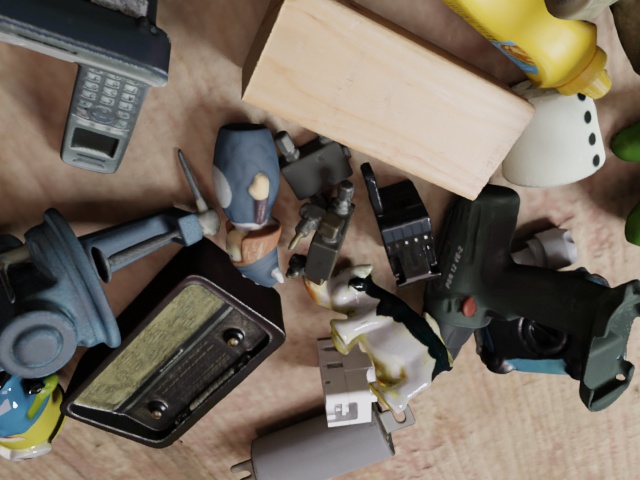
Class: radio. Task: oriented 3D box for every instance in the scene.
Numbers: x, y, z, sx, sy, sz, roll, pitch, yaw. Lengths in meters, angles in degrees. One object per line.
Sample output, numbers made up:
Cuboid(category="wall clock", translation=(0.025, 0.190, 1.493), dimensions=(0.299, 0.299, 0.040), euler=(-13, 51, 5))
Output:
Cuboid(category="radio", translation=(-0.150, 0.117, 0.566), dimensions=(0.131, 0.073, 0.229), euler=(37, 112, -26))

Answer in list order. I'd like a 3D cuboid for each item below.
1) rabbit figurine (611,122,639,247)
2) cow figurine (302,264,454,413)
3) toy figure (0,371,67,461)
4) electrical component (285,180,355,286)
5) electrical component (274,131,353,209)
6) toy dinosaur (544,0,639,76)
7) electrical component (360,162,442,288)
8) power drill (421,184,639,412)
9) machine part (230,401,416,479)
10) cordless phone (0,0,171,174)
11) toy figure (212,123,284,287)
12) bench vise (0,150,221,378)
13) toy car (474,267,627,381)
Cuboid(category="rabbit figurine", translation=(0.362, -0.067, 0.513), dimensions=(0.159, 0.121, 0.170), euler=(16, 101, -10))
Cuboid(category="cow figurine", translation=(0.057, 0.080, 0.545), dimensions=(0.098, 0.068, 0.167), euler=(-34, 78, -10))
Cuboid(category="toy figure", translation=(-0.306, 0.162, 0.544), dimensions=(0.082, 0.089, 0.180), euler=(27, 139, 14))
Cuboid(category="electrical component", translation=(-0.001, -0.001, 0.497), dimensions=(0.045, 0.078, 0.102), euler=(18, 149, 3))
Cuboid(category="electrical component", translation=(-0.002, -0.068, 0.495), dimensions=(0.063, 0.021, 0.093), euler=(-25, 128, 8))
Cuboid(category="toy dinosaur", translation=(0.237, -0.172, 0.340), dimensions=(0.198, 0.105, 0.470), euler=(-3, 104, -42))
Cuboid(category="electrical component", translation=(0.075, -0.023, 0.508), dimensions=(0.048, 0.075, 0.119), euler=(-16, 121, 4))
Cuboid(category="power drill", translation=(0.187, 0.073, 0.514), dimensions=(0.086, 0.208, 0.231), euler=(-8, 114, -29))
Cuboid(category="machine part", translation=(0.004, 0.261, 0.678), dimensions=(0.243, 0.079, 0.079), euler=(-22, 123, 5))
Cuboid(category="cordless phone", translation=(-0.196, -0.118, 0.394), dimensions=(0.146, 0.089, 0.184), euler=(12, 148, -26))
Cuboid(category="toy figure", translation=(-0.063, -0.026, 0.484), dimensions=(0.058, 0.064, 0.154), euler=(-1, 112, 3))
Cuboid(category="bench vise", translation=(-0.204, 0.021, 0.458), dimensions=(0.240, 0.224, 0.128), euler=(-27, 110, -28))
Cuboid(category="toy car", translation=(0.251, 0.091, 0.581), dimensions=(0.103, 0.109, 0.162), euler=(-2, 167, -44))
